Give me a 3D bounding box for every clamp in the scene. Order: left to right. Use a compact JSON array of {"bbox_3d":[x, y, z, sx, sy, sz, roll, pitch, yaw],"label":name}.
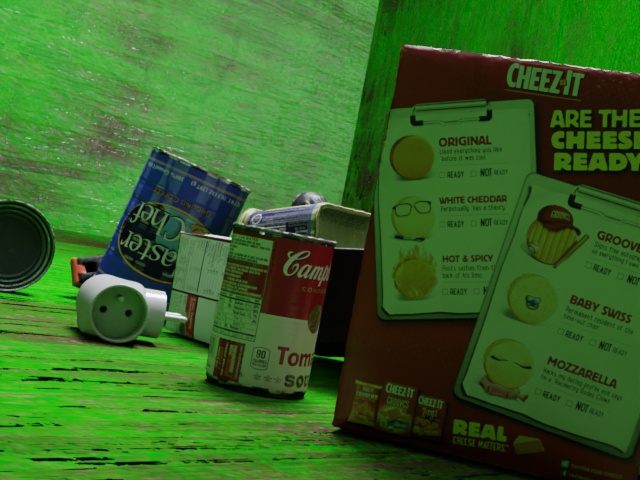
[{"bbox_3d":[-0.186,0.041,1.117,0.171,0.039,0.120,4,-29,-32],"label":"clamp"}]

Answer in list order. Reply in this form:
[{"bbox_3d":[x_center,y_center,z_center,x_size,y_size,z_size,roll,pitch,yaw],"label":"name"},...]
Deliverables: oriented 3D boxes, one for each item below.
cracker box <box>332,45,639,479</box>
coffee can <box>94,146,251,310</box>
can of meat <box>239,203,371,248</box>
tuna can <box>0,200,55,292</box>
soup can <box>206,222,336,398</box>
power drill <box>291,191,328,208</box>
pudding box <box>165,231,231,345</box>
[{"bbox_3d":[0.109,0.014,0.584,0.164,0.214,0.072,11,1,15],"label":"cracker box"},{"bbox_3d":[-0.140,-0.004,1.010,0.103,0.140,0.103,25,0,0],"label":"coffee can"},{"bbox_3d":[-0.006,0.001,0.922,0.084,0.057,0.101,-6,-10,38],"label":"can of meat"},{"bbox_3d":[-0.294,0.005,1.004,0.086,0.086,0.034,11,-2,-18],"label":"tuna can"},{"bbox_3d":[-0.032,0.044,0.687,0.068,0.102,0.068,11,0,0],"label":"soup can"},{"bbox_3d":[0.058,0.032,1.099,0.057,0.184,0.187,-37,-18,25],"label":"power drill"},{"bbox_3d":[-0.079,0.043,0.883,0.039,0.090,0.114,10,0,-43],"label":"pudding box"}]
